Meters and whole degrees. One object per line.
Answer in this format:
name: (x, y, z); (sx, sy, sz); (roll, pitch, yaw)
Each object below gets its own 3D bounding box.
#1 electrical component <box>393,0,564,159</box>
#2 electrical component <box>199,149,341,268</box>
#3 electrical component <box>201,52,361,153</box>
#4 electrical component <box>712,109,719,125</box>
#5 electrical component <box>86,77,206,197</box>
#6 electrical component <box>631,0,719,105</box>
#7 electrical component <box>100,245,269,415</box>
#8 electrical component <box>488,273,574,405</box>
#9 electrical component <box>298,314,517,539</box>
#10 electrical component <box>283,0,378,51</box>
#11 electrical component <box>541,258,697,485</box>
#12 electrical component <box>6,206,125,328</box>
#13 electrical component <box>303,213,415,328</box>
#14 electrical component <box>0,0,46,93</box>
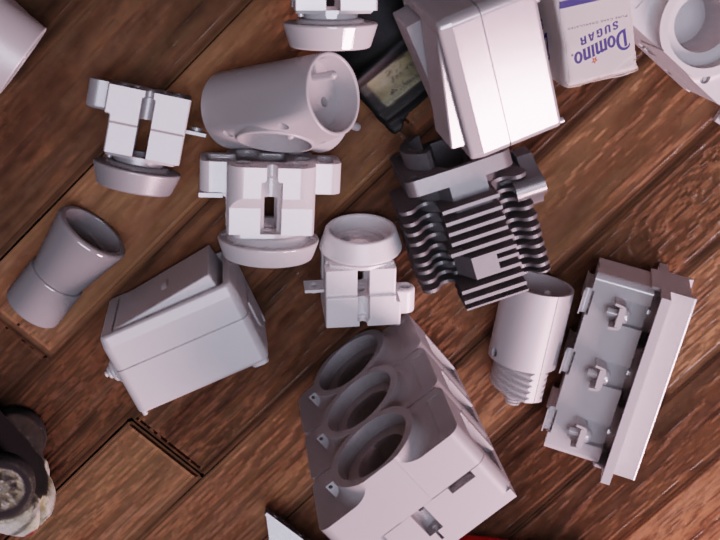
electrical component: (0.058, -0.115, 0.556); (0.061, 0.061, 0.096); (-23, 125, -4)
electrical component: (-0.052, -0.035, 0.609); (0.078, 0.058, 0.057); (1, 107, -8)
electrical component: (-0.032, -0.086, 0.589); (0.079, 0.077, 0.044); (14, 78, -51)
electrical component: (0.324, -0.083, 0.639); (0.186, 0.060, 0.105); (27, 105, -16)
electrical component: (-0.120, -0.072, 0.593); (0.066, 0.048, 0.055); (10, 101, -11)
electrical component: (0.213, -0.177, 0.588); (0.089, 0.061, 0.150); (37, 102, -18)
electrical component: (-0.108, 0.034, 0.624); (0.096, 0.061, 0.061); (-23, 112, 2)
electrical component: (0.103, 0.046, 0.667); (0.043, 0.043, 0.081); (6, 109, -10)
electrical component: (0.018, 0.095, 0.616); (0.089, 0.150, 0.061); (-38, 111, 7)
electrical component: (-0.015, -0.140, 0.541); (0.066, 0.048, 0.055); (-2, 108, -7)
electrical component: (0.158, 0.059, 0.667); (0.063, 0.078, 0.121); (16, 109, 10)
electrical component: (-0.171, 0.001, 0.616); (0.044, 0.044, 0.065); (37, 107, -18)
electrical component: (0.000, 0.000, 0.635); (0.066, 0.048, 0.055); (-3, 118, -7)
electrical component: (-0.219, -0.118, 0.562); (0.077, 0.044, 0.079); (36, 102, -18)
